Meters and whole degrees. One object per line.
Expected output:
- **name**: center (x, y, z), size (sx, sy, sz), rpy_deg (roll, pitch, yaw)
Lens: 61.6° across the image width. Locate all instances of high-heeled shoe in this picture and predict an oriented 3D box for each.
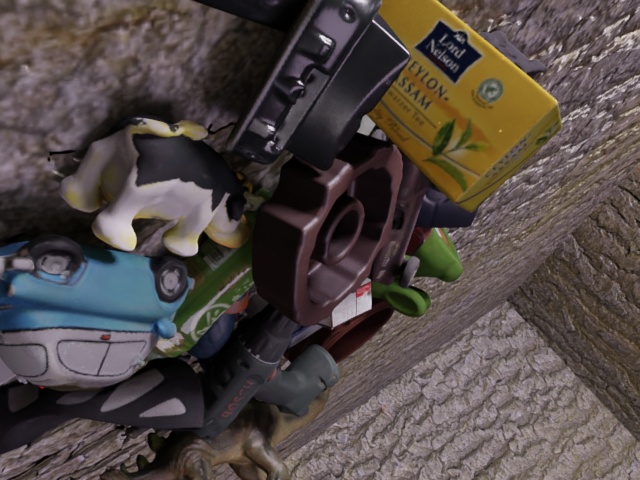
- **high-heeled shoe**: center (-0.238, 0.191, 0.530), size (0.249, 0.145, 0.086), rpy_deg (-37, 157, -9)

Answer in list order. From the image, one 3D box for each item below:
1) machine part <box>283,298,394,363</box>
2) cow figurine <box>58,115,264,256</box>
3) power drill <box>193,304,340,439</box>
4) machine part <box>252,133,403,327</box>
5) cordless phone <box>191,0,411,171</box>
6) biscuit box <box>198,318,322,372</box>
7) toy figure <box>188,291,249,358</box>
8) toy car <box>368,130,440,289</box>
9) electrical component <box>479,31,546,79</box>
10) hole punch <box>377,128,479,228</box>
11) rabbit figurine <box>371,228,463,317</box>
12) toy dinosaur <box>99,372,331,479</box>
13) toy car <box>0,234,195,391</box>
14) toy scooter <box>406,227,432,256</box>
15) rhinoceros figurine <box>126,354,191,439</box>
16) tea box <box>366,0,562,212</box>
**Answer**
- **machine part**: center (0.038, 0.145, 0.960), size (0.201, 0.087, 0.201), rpy_deg (-18, 150, -45)
- **cow figurine**: center (-0.098, -0.042, 0.411), size (0.098, 0.068, 0.167), rpy_deg (-52, 156, 14)
- **power drill**: center (-0.054, 0.169, 0.710), size (0.232, 0.086, 0.207), rpy_deg (-48, 152, 7)
- **machine part**: center (0.008, -0.012, 0.486), size (0.179, 0.056, 0.179), rpy_deg (-43, 147, -37)
- **cordless phone**: center (-0.048, -0.121, 0.342), size (0.184, 0.089, 0.146), rpy_deg (3, 136, -44)
- **biscuit box**: center (-0.080, 0.140, 0.792), size (0.203, 0.063, 0.059), rpy_deg (-29, 157, -24)
- **toy figure**: center (-0.117, 0.073, 0.613), size (0.064, 0.058, 0.154), rpy_deg (-21, 148, -51)
- **toy car**: center (0.077, -0.024, 0.576), size (0.053, 0.089, 0.202), rpy_deg (-53, 161, -49)
- **electrical component**: center (0.184, -0.163, 0.604), size (0.048, 0.075, 0.119), rpy_deg (-21, 148, -36)
- **hole punch**: center (0.129, -0.073, 0.611), size (0.142, 0.092, 0.115), rpy_deg (4, 156, 1)
- **rabbit figurine**: center (0.129, 0.042, 0.853), size (0.170, 0.159, 0.121), rpy_deg (-31, 172, 21)
- **toy dinosaur**: center (-0.122, 0.301, 0.845), size (0.471, 0.199, 0.105), rpy_deg (6, 141, -47)
- **toy car**: center (-0.171, 0.057, 0.389), size (0.109, 0.103, 0.161), rpy_deg (-6, 168, 26)
- **toy scooter**: center (0.124, -0.034, 0.709), size (0.184, 0.075, 0.135), rpy_deg (-50, 173, -8)
- **rhinoceros figurine**: center (-0.203, 0.187, 0.674), size (0.112, 0.073, 0.190), rpy_deg (-34, 158, -10)
- **tea box**: center (0.089, -0.114, 0.419), size (0.098, 0.170, 0.068), rpy_deg (-48, 156, 16)
